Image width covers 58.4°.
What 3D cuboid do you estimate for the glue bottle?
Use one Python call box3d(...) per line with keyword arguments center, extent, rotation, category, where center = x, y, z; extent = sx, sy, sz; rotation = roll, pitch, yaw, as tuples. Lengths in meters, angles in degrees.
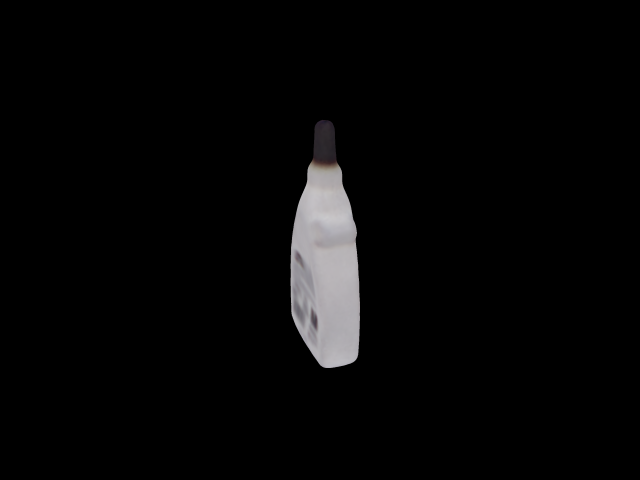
box3d(center=(0.004, 0.001, 0.400), extent=(0.037, 0.173, 0.078), rotation=(-11, 32, -18), category="glue bottle")
